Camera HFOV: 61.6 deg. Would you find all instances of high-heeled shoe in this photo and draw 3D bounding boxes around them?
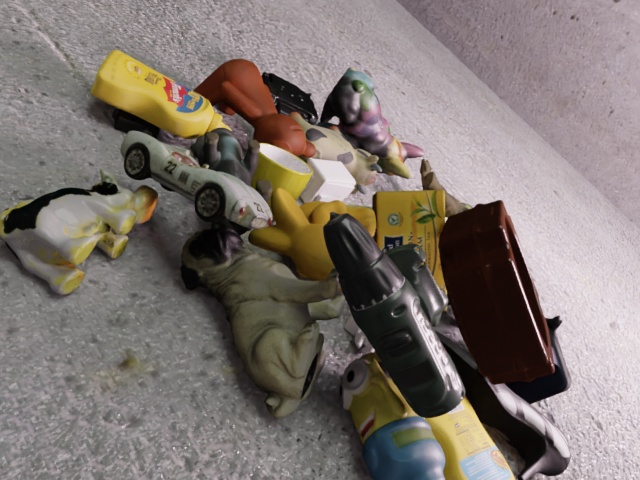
[{"bbox_3d":[0.249,0.213,0.740,0.145,0.086,0.249,-14,68,-47],"label":"high-heeled shoe"}]

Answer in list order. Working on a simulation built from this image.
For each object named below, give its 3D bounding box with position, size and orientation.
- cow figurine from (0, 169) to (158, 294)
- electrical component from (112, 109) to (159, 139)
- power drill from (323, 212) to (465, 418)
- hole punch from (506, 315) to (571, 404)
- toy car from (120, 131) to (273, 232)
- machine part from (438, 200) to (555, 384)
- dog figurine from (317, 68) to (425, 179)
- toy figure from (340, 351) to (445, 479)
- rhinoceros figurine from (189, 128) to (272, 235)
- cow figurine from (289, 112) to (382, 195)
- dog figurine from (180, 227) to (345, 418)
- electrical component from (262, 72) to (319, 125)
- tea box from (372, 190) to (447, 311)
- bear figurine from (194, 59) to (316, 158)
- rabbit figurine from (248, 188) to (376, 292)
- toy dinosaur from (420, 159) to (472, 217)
[{"bbox_3d":[-0.246,-0.024,0.561,0.098,0.068,0.167,32,30,0],"label":"cow figurine"},{"bbox_3d":[-0.262,-0.168,0.765,0.063,0.021,0.094,17,39,-31],"label":"electrical component"},{"bbox_3d":[0.087,0.060,0.591,0.232,0.086,0.207,62,11,-3],"label":"power drill"},{"bbox_3d":[0.288,0.174,0.796,0.092,0.142,0.116,18,49,-24],"label":"hole punch"},{"bbox_3d":[-0.138,-0.064,0.588,0.202,0.056,0.073,27,4,26],"label":"toy car"},{"bbox_3d":[0.223,0.063,0.686,0.201,0.087,0.201,66,23,-9],"label":"machine part"},{"bbox_3d":[0.111,-0.216,1.067,0.219,0.191,0.108,31,61,0],"label":"dog figurine"},{"bbox_3d":[0.081,0.206,0.586,0.089,0.082,0.180,27,25,-45],"label":"toy figure"},{"bbox_3d":[-0.123,-0.083,0.709,0.073,0.112,0.190,-2,44,-25],"label":"rhinoceros figurine"},{"bbox_3d":[0.030,-0.154,0.987,0.195,0.085,0.127,11,35,-41],"label":"cow figurine"},{"bbox_3d":[-0.083,0.082,0.587,0.191,0.121,0.172,15,52,12],"label":"dog figurine"},{"bbox_3d":[-0.067,-0.258,1.047,0.115,0.058,0.134,18,37,-27],"label":"electrical component"},{"bbox_3d":[0.126,0.015,0.766,0.098,0.169,0.068,-3,1,-1],"label":"tea box"},{"bbox_3d":[-0.108,-0.193,0.888,0.196,0.132,0.120,58,34,2],"label":"bear figurine"},{"bbox_3d":[-0.001,-0.002,0.690,0.162,0.122,0.173,30,13,-11],"label":"rabbit figurine"},{"bbox_3d":[0.297,0.015,1.029,0.198,0.105,0.472,16,43,-38],"label":"toy dinosaur"}]
